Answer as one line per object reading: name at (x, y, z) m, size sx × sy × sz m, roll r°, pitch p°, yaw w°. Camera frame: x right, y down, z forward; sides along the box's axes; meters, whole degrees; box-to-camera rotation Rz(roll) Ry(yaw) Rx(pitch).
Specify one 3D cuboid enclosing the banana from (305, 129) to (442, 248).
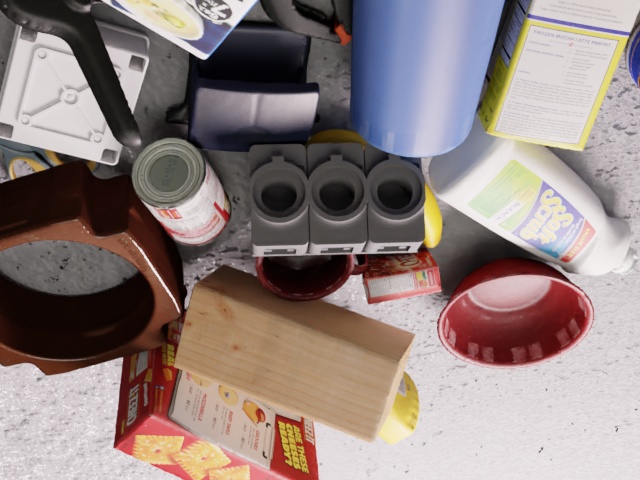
banana at (0.058, -0.056, 1.024) m, size 0.197 × 0.037 × 0.070 m, roll 30°, pitch 138°, yaw -26°

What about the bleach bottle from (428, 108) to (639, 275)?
bleach bottle at (0.228, -0.033, 1.047) m, size 0.250 × 0.068 × 0.103 m, roll 27°, pitch 123°, yaw -29°

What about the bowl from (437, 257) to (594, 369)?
bowl at (0.201, 0.068, 1.118) m, size 0.162 × 0.055 × 0.162 m, roll 0°, pitch 138°, yaw 0°

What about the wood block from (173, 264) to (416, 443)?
wood block at (-0.024, 0.107, 1.030) m, size 0.206 × 0.090 × 0.090 m, roll 19°, pitch 107°, yaw 10°

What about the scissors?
scissors at (-0.272, -0.107, 0.950) m, size 0.096 × 0.016 × 0.201 m, roll -22°, pitch 128°, yaw 9°

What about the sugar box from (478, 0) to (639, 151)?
sugar box at (0.204, -0.166, 0.896) m, size 0.093 × 0.048 × 0.176 m, roll 8°, pitch 121°, yaw -11°

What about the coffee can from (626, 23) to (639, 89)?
coffee can at (0.338, -0.135, 0.926) m, size 0.102 × 0.140 × 0.103 m, roll -4°, pitch 129°, yaw -5°

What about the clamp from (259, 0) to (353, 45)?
clamp at (-0.022, -0.231, 0.867) m, size 0.171 × 0.039 × 0.120 m, roll 33°, pitch 124°, yaw -32°

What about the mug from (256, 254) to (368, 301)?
mug at (-0.007, 0.001, 1.029) m, size 0.117 × 0.081 × 0.093 m, roll 16°, pitch 125°, yaw -19°

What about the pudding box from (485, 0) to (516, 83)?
pudding box at (0.207, -0.178, 0.941) m, size 0.090 × 0.039 × 0.114 m, roll 9°, pitch 125°, yaw -12°

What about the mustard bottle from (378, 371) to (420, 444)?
mustard bottle at (0.027, 0.132, 1.130) m, size 0.058 × 0.096 × 0.191 m, roll -34°, pitch 122°, yaw 23°

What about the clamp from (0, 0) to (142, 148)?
clamp at (-0.181, -0.196, 0.846) m, size 0.210 × 0.164 × 0.036 m, roll 40°, pitch 156°, yaw -13°

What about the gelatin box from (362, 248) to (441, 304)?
gelatin box at (0.078, 0.034, 1.064) m, size 0.073 × 0.089 × 0.030 m, roll -10°, pitch 102°, yaw 1°

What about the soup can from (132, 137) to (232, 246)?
soup can at (-0.123, -0.042, 0.961) m, size 0.068 × 0.068 × 0.102 m, roll -14°, pitch 160°, yaw 4°

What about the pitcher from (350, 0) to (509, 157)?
pitcher at (0.095, -0.194, 0.865) m, size 0.149 × 0.145 × 0.243 m, roll 7°, pitch 132°, yaw 2°

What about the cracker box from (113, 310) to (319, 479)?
cracker box at (-0.105, 0.177, 1.107) m, size 0.213 × 0.164 × 0.072 m, roll 32°, pitch 121°, yaw -28°
